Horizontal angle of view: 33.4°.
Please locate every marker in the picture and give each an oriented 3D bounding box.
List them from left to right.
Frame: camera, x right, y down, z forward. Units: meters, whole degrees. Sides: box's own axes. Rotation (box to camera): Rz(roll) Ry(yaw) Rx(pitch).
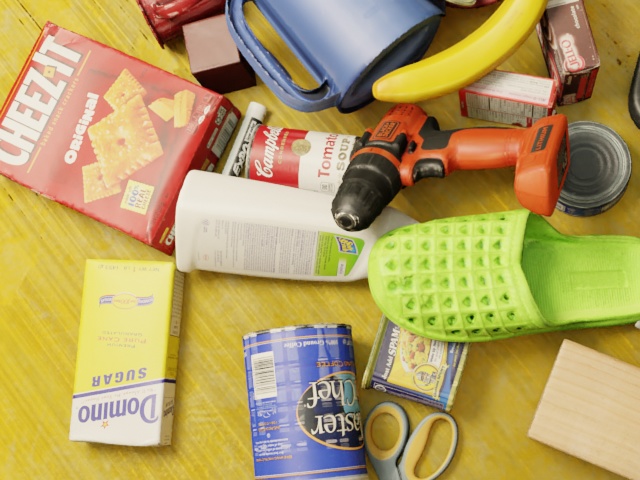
[{"bbox_3d":[-0.083,-0.079,1.061,0.020,0.020,0.121,21,84,14],"label":"marker"}]

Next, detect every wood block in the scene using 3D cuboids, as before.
[{"bbox_3d":[0.289,0.166,0.908,0.206,0.090,0.090,21,84,14],"label":"wood block"}]

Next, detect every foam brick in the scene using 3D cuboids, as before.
[{"bbox_3d":[-0.098,-0.181,1.053,0.051,0.078,0.053,-12,78,7],"label":"foam brick"}]

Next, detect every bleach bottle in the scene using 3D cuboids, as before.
[{"bbox_3d":[-0.007,0.001,1.002,0.251,0.103,0.068,10,46,4],"label":"bleach bottle"}]

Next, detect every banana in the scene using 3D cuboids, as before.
[{"bbox_3d":[0.136,-0.178,0.943,0.198,0.037,0.069,-43,109,6],"label":"banana"}]

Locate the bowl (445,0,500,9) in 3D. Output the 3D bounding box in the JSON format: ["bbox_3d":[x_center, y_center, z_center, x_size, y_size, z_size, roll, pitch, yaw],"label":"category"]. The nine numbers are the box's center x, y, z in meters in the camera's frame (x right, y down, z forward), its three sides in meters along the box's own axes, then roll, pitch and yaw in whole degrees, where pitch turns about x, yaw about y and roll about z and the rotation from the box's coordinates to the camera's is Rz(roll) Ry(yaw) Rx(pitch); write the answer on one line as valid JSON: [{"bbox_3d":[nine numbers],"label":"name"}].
[{"bbox_3d":[0.149,-0.305,1.020,0.162,0.055,0.162,12,113,31],"label":"bowl"}]

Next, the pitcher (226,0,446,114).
[{"bbox_3d":[-0.014,-0.241,1.004,0.243,0.149,0.145,49,118,9],"label":"pitcher"}]

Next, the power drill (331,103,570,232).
[{"bbox_3d":[0.116,-0.063,0.940,0.188,0.057,0.184,5,38,23],"label":"power drill"}]

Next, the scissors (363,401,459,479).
[{"bbox_3d":[0.051,0.236,0.979,0.096,0.016,0.202,34,87,16],"label":"scissors"}]

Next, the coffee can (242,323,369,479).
[{"bbox_3d":[-0.014,0.152,0.962,0.103,0.102,0.140,-8,78,9],"label":"coffee can"}]

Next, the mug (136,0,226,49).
[{"bbox_3d":[-0.140,-0.246,1.059,0.081,0.117,0.093,-26,114,0],"label":"mug"}]

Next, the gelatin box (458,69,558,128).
[{"bbox_3d":[0.175,-0.133,0.994,0.089,0.073,0.030,12,81,13],"label":"gelatin box"}]

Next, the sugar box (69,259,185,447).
[{"bbox_3d":[-0.186,0.109,1.032,0.093,0.048,0.176,1,79,11],"label":"sugar box"}]

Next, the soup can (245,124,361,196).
[{"bbox_3d":[-0.014,-0.072,1.022,0.102,0.068,0.068,8,81,11],"label":"soup can"}]

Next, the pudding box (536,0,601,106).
[{"bbox_3d":[0.225,-0.191,0.988,0.039,0.090,0.113,-12,77,5],"label":"pudding box"}]

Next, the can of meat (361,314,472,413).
[{"bbox_3d":[0.093,0.100,0.976,0.084,0.057,0.102,16,84,11],"label":"can of meat"}]

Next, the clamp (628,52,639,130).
[{"bbox_3d":[0.332,-0.094,0.972,0.164,0.036,0.210,-24,74,-4],"label":"clamp"}]

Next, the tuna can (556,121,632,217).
[{"bbox_3d":[0.244,-0.066,0.989,0.086,0.033,0.086,-2,79,10],"label":"tuna can"}]

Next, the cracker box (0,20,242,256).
[{"bbox_3d":[-0.211,-0.103,1.063,0.214,0.072,0.164,25,85,15],"label":"cracker box"}]
